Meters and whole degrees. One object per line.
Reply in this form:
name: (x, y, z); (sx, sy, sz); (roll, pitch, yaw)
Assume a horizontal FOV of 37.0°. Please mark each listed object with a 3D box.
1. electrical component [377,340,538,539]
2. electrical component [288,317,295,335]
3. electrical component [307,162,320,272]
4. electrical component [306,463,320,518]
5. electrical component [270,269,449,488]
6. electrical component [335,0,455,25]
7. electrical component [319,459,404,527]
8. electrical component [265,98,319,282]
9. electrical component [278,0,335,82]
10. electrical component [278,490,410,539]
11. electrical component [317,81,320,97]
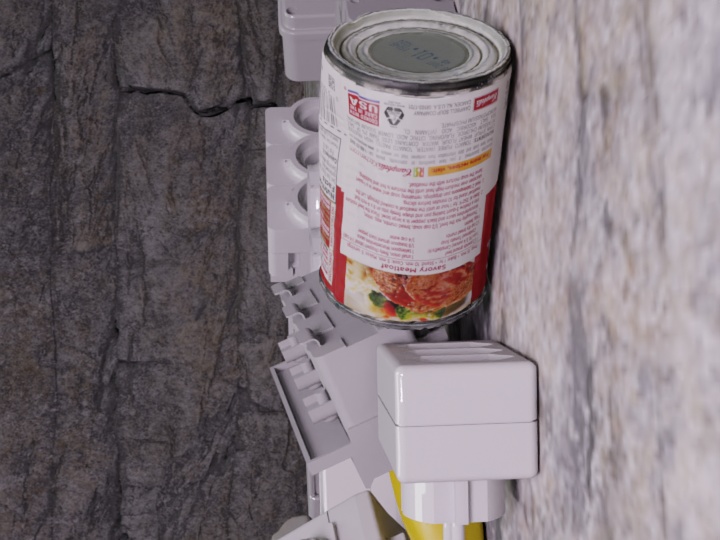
electrical component: (0.033, 0.067, 0.384); (0.066, 0.047, 0.076); (-148, 57, -85)
electrical component: (-0.007, 0.043, 0.757); (0.063, 0.081, 0.042); (-60, -24, -53)
electrical component: (0.000, 0.000, 0.686); (0.089, 0.062, 0.150); (96, 171, -59)
electrical component: (-0.014, 0.184, 0.927); (0.096, 0.062, 0.061); (-96, 7, -46)
electrical component: (-0.001, 0.037, 0.478); (0.121, 0.079, 0.063); (-132, 19, -73)
electrical component: (0.015, -0.121, 0.530); (0.089, 0.050, 0.055); (-96, 7, -46)
electrical component: (0.003, 0.138, 0.694); (0.061, 0.061, 0.096); (110, 158, -77)
electrical component: (-0.028, -0.066, 0.839); (0.150, 0.089, 0.061); (-96, 7, -46)
electrical component: (-0.020, -0.195, 0.773); (0.057, 0.078, 0.113); (90, 176, -53)
electrical component: (0.005, 0.148, 0.487); (0.096, 0.061, 0.061); (55, -173, -27)
electrical component: (-0.017, -0.165, 0.961); (0.077, 0.043, 0.079); (123, 145, -82)
